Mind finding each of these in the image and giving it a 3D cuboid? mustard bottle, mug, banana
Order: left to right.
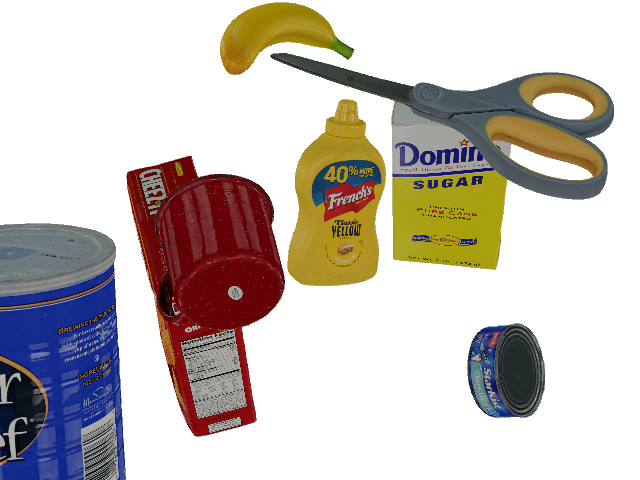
[{"bbox_3d":[-0.082,0.019,0.797,0.117,0.081,0.093,-39,-48,21],"label":"mug"},{"bbox_3d":[-0.040,-0.189,0.978,0.070,0.037,0.197,39,32,19],"label":"banana"},{"bbox_3d":[0.020,-0.050,1.105,0.096,0.192,0.058,-4,21,-23],"label":"mustard bottle"}]

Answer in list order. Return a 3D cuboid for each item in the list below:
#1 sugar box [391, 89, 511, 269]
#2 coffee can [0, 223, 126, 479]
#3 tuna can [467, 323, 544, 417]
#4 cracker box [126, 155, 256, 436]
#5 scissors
[{"bbox_3d":[0.105,-0.046,0.866,0.093,0.048,0.176,5,-34,9],"label":"sugar box"},{"bbox_3d":[-0.153,0.071,0.544,0.103,0.140,0.103,0,16,0],"label":"coffee can"},{"bbox_3d":[0.171,0.120,0.982,0.034,0.086,0.085,-9,-6,40],"label":"tuna can"},{"bbox_3d":[-0.121,0.056,1.000,0.072,0.164,0.214,-15,-42,-10],"label":"cracker box"},{"bbox_3d":[0.078,-0.087,0.608,0.202,0.016,0.096,32,56,22],"label":"scissors"}]
